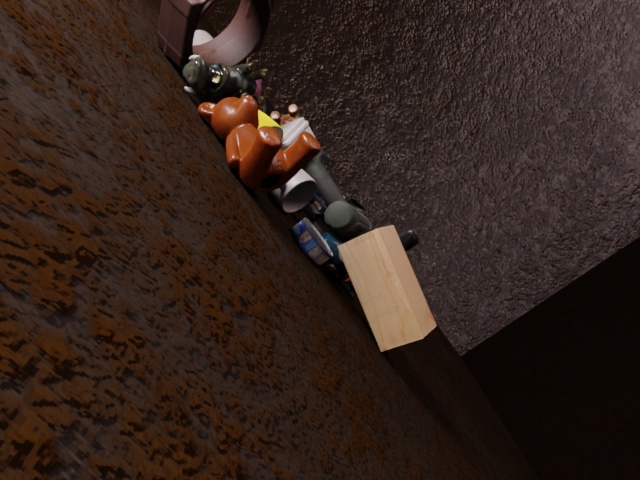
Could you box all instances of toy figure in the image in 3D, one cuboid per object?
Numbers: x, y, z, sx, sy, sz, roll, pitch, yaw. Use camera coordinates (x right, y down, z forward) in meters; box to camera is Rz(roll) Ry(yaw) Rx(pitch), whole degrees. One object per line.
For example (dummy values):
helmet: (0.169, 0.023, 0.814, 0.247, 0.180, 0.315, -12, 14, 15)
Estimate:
toy figure: (0.048, 0.052, 1.049, 0.154, 0.064, 0.058, 47, -14, -23)

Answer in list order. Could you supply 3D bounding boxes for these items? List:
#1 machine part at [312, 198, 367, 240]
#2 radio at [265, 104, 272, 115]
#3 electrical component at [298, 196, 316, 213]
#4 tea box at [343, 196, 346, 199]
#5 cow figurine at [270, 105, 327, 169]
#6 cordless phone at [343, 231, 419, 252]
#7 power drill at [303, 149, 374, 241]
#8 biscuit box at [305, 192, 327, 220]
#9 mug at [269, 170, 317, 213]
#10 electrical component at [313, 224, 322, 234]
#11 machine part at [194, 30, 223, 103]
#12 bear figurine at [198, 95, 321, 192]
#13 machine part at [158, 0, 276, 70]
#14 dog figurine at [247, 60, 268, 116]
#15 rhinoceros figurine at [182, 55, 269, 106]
machine part: (0.041, -0.046, 1.208, 0.084, 0.139, 0.039, 51, -27, 0)
radio: (-0.111, -0.270, 1.471, 0.229, 0.073, 0.131, 50, 9, -32)
electrical component: (-0.071, -0.141, 1.197, 0.114, 0.058, 0.134, 50, 8, -40)
tea box: (0.042, -0.051, 1.339, 0.068, 0.098, 0.170, 52, 9, -7)
cow figurine: (-0.047, -0.215, 1.299, 0.195, 0.085, 0.127, 62, -3, 13)
cordless phone: (0.144, 0.019, 1.315, 0.146, 0.184, 0.089, 49, 13, -36)
power drill: (0.035, -0.078, 1.115, 0.207, 0.086, 0.232, 64, 12, 10)
biscuit box: (-0.022, -0.118, 1.383, 0.062, 0.059, 0.203, 49, 9, -19)
mug: (-0.075, -0.115, 1.007, 0.107, 0.081, 0.109, 48, 19, 27)
electrical component: (-0.002, -0.003, 1.124, 0.063, 0.021, 0.094, 46, 11, -43)
machine part: (-0.230, -0.359, 1.124, 0.243, 0.079, 0.079, 58, 8, 27)
bear figurine: (-0.106, -0.178, 0.870, 0.120, 0.132, 0.196, 0, 54, -43)
machine part: (-0.185, -0.404, 0.983, 0.201, 0.201, 0.087, -28, 69, -38)
dog figurine: (-0.191, -0.344, 1.200, 0.191, 0.108, 0.219, 51, 10, -29)
rhinoceros figurine: (-0.169, -0.290, 0.975, 0.112, 0.073, 0.190, 16, 14, 20)
